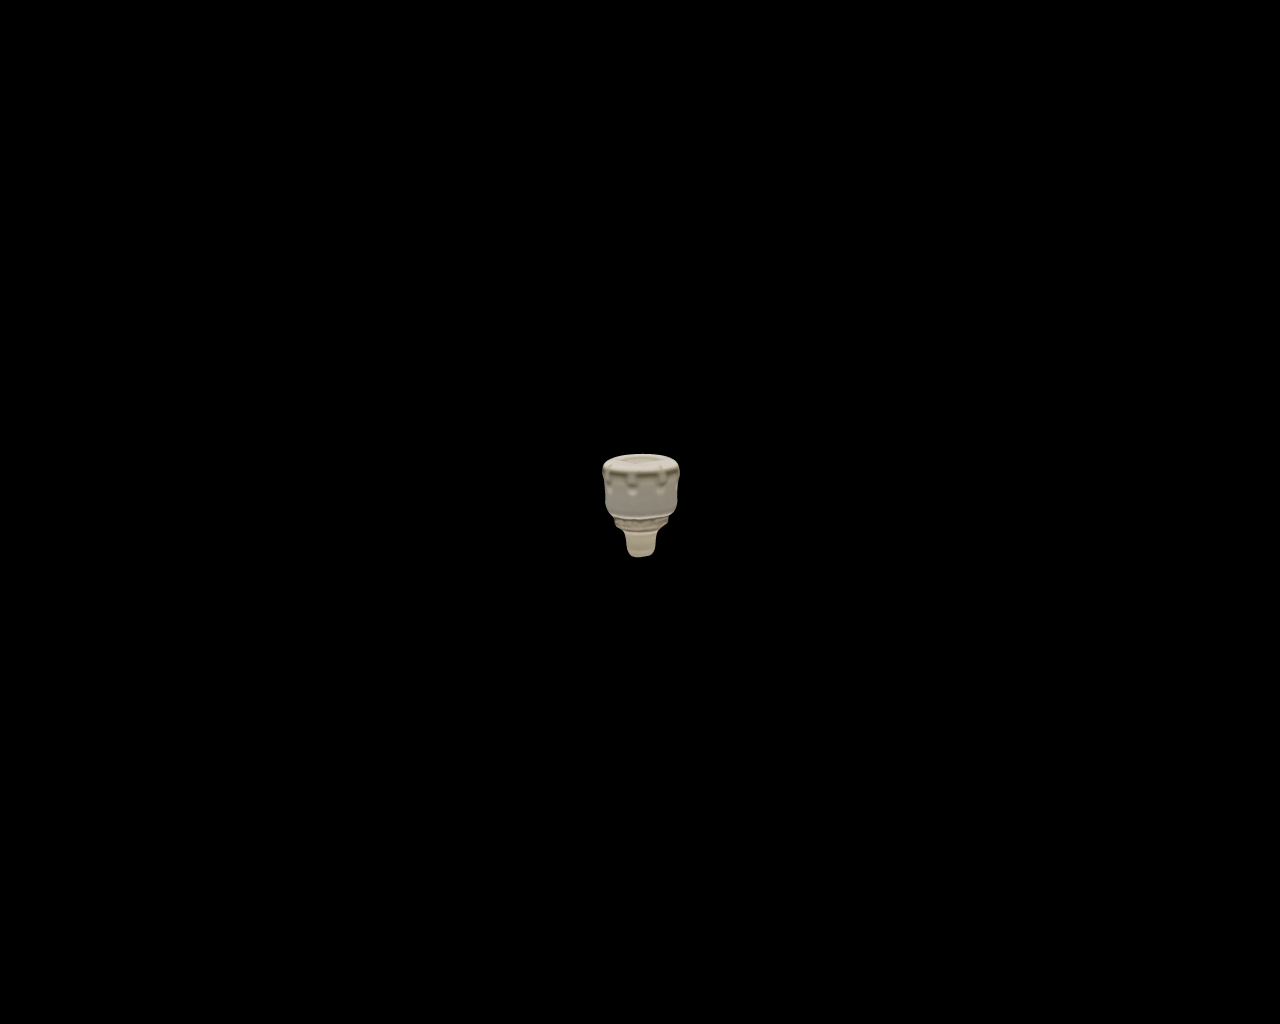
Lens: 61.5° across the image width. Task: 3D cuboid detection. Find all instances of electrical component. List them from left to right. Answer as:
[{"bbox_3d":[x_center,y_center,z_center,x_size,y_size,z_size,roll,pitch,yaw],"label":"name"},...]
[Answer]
[{"bbox_3d":[0.001,-0.003,0.650,0.048,0.062,0.048,0,12,0],"label":"electrical component"}]
